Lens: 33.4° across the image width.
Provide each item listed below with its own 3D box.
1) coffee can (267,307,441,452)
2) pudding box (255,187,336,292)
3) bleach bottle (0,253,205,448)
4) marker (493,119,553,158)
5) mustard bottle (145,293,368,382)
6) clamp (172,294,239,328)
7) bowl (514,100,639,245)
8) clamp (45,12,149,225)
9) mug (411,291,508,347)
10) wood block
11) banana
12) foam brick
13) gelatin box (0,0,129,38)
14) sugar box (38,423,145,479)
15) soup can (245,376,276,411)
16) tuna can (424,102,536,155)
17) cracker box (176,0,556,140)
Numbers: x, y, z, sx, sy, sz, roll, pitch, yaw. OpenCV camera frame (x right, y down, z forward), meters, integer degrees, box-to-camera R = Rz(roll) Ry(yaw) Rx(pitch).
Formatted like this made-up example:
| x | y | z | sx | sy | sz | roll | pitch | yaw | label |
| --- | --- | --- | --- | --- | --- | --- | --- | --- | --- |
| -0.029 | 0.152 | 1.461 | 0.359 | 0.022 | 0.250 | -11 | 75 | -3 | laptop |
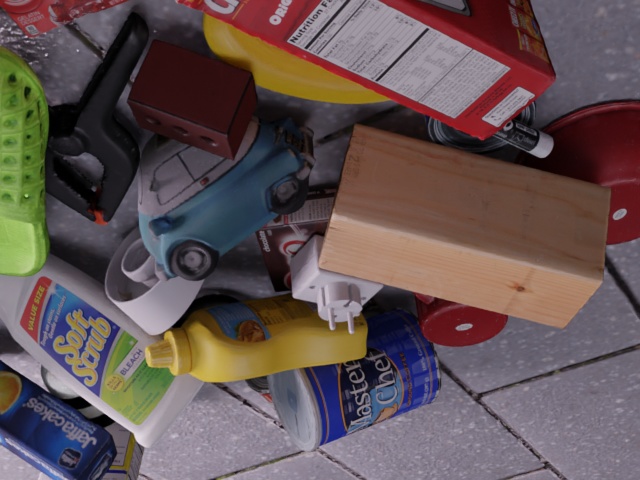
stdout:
| x | y | z | sx | sy | sz | roll | pitch | yaw | label |
| --- | --- | --- | --- | --- | --- | --- | --- | --- | --- |
| 0.032 | 0.135 | 1.044 | 0.140 | 0.103 | 0.103 | -17 | 150 | -23 | coffee can |
| -0.006 | 0.001 | 0.948 | 0.090 | 0.039 | 0.113 | -8 | 145 | 5 | pudding box |
| -0.228 | 0.081 | 0.965 | 0.250 | 0.068 | 0.102 | 36 | 97 | -17 | bleach bottle |
| 0.124 | -0.089 | 0.793 | 0.121 | 0.020 | 0.020 | 20 | 138 | -29 | marker |
| -0.061 | 0.087 | 0.949 | 0.191 | 0.096 | 0.058 | -8 | 115 | -23 | mustard bottle |
| -0.131 | 0.083 | 1.036 | 0.171 | 0.039 | 0.120 | -11 | 118 | -12 | clamp |
| 0.245 | -0.043 | 0.900 | 0.162 | 0.055 | 0.162 | -3 | 145 | -2 | bowl |
| -0.202 | -0.087 | 0.809 | 0.164 | 0.036 | 0.210 | 0 | 142 | 0 | clamp |
| 0.119 | 0.042 | 0.981 | 0.117 | 0.081 | 0.093 | 26 | 135 | -35 | mug |
| 0.111 | -0.009 | 0.842 | 0.206 | 0.090 | 0.091 | 14 | 151 | -1 | wood block |
| -0.006 | -0.130 | 0.767 | 0.197 | 0.037 | 0.070 | 15 | 142 | -25 | banana |
| -0.089 | -0.099 | 0.757 | 0.078 | 0.051 | 0.053 | 20 | 167 | 7 | foam brick |
| -0.173 | -0.177 | 0.692 | 0.089 | 0.030 | 0.073 | -16 | 142 | 15 | gelatin box |
| -0.232 | 0.226 | 1.096 | 0.093 | 0.176 | 0.048 | 0 | 140 | 8 | sugar box |
| -0.030 | 0.152 | 1.132 | 0.069 | 0.068 | 0.102 | -18 | 142 | 18 | soup can |
| 0.122 | -0.104 | 0.821 | 0.086 | 0.034 | 0.086 | -3 | 144 | -2 | tuna can |
| 0.022 | -0.166 | 0.613 | 0.213 | 0.164 | 0.072 | 19 | 136 | -29 | cracker box |
